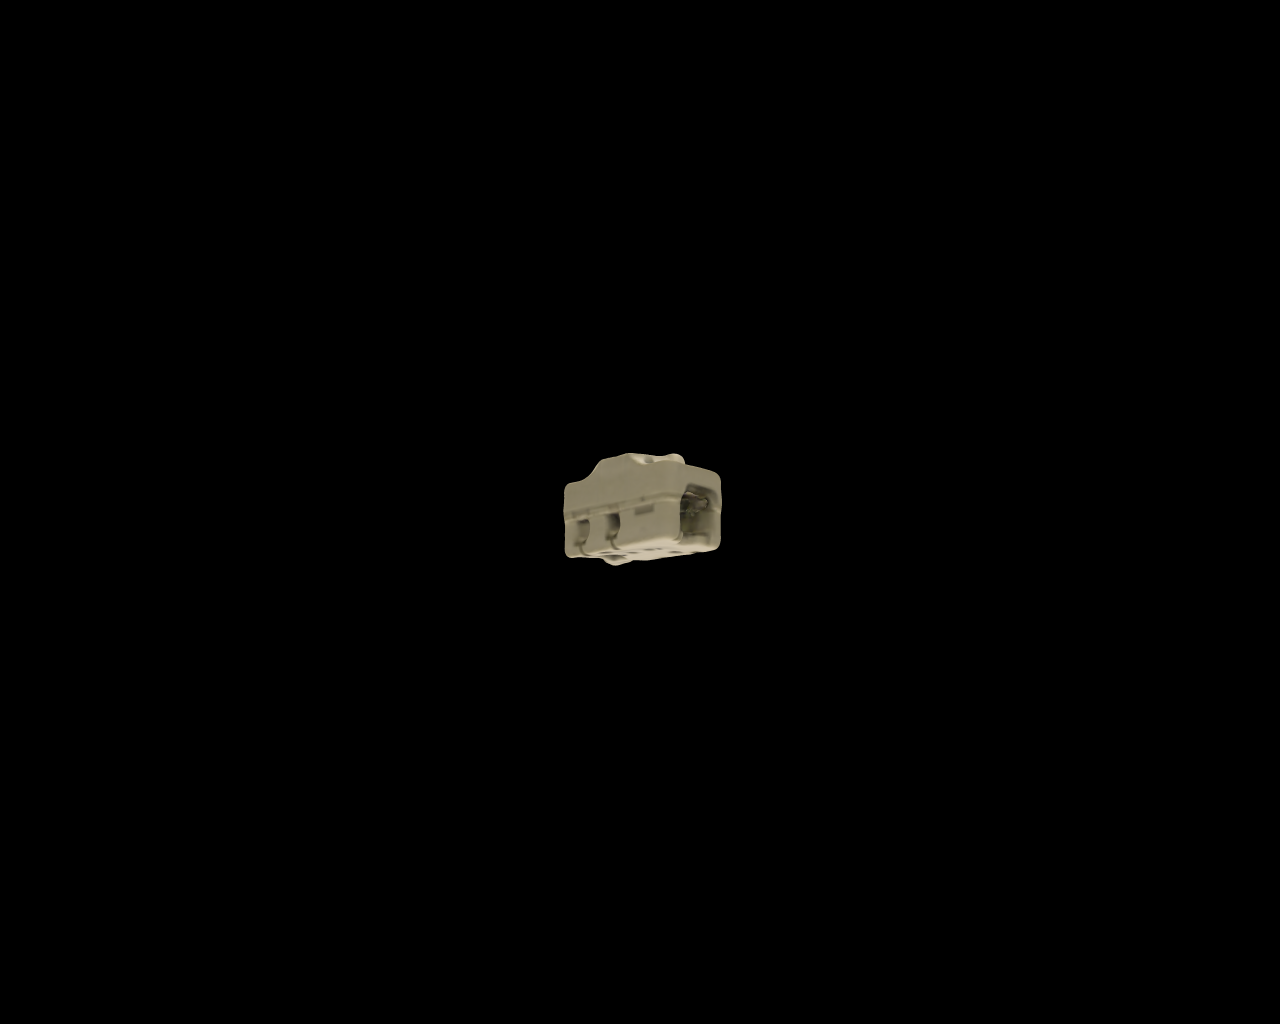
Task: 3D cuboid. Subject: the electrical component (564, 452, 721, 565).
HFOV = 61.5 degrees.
[{"bbox_3d":[0.001,-0.003,0.650,0.089,0.056,0.050,-11,-16,42],"label":"electrical component"}]
